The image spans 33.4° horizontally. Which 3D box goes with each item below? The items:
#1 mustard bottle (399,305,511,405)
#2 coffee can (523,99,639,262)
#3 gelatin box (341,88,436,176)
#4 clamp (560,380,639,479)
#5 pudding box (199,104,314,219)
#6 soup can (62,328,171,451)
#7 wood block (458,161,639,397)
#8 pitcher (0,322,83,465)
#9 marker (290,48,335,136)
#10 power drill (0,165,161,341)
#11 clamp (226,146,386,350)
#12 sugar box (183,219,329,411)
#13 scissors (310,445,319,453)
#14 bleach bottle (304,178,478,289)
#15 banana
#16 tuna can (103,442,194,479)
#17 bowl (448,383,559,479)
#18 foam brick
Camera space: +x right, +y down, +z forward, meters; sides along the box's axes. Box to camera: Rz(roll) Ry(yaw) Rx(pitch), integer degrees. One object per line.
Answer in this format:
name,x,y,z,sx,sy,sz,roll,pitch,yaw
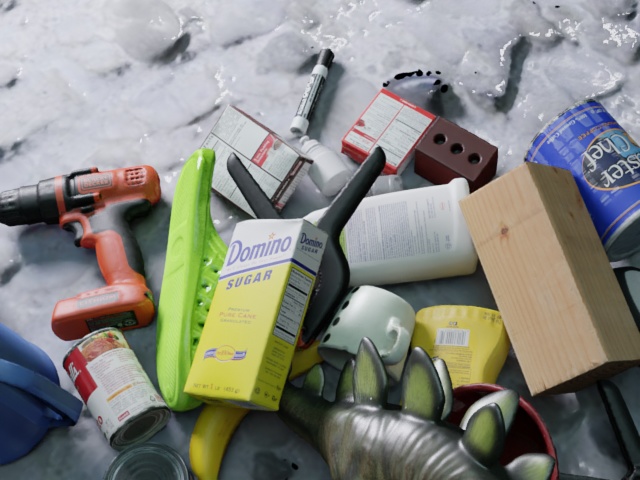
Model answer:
mustard bottle,0.124,0.159,1.025,0.096,0.058,0.191,1,61,24
coffee can,0.295,-0.062,1.111,0.102,0.103,0.140,-29,64,-12
gelatin box,0.076,-0.117,1.195,0.073,0.030,0.089,30,67,16
clamp,0.280,0.228,0.986,0.120,0.039,0.171,-43,76,4
pudding box,-0.078,-0.082,1.162,0.114,0.039,0.090,36,97,22
soup can,-0.199,0.146,1.047,0.068,0.068,0.102,-31,65,-13
wood block,0.225,0.038,1.035,0.091,0.090,0.206,-32,66,35
pitcher,-0.330,0.117,0.969,0.149,0.243,0.145,-30,65,-5
marker,-0.008,-0.173,1.236,0.020,0.020,0.121,14,64,10
power drill,-0.252,0.010,1.129,0.184,0.057,0.187,-11,62,-3
clamp,-0.007,0.001,1.063,0.165,0.036,0.210,-8,77,12
sugar box,-0.059,0.067,0.990,0.094,0.048,0.176,-2,68,42
scissors,0.064,0.205,1.006,0.202,0.016,0.096,35,92,28
bleach bottle,0.033,-0.001,1.116,0.251,0.068,0.102,-6,66,2
banana,-0.070,0.164,1.051,0.069,0.037,0.197,38,70,0
tuna can,-0.163,0.237,1.015,0.086,0.034,0.086,-2,62,3
bowl,0.147,0.207,0.922,0.162,0.055,0.162,-17,65,39
foam brick,0.148,-0.086,1.161,0.078,0.051,0.053,31,68,18
